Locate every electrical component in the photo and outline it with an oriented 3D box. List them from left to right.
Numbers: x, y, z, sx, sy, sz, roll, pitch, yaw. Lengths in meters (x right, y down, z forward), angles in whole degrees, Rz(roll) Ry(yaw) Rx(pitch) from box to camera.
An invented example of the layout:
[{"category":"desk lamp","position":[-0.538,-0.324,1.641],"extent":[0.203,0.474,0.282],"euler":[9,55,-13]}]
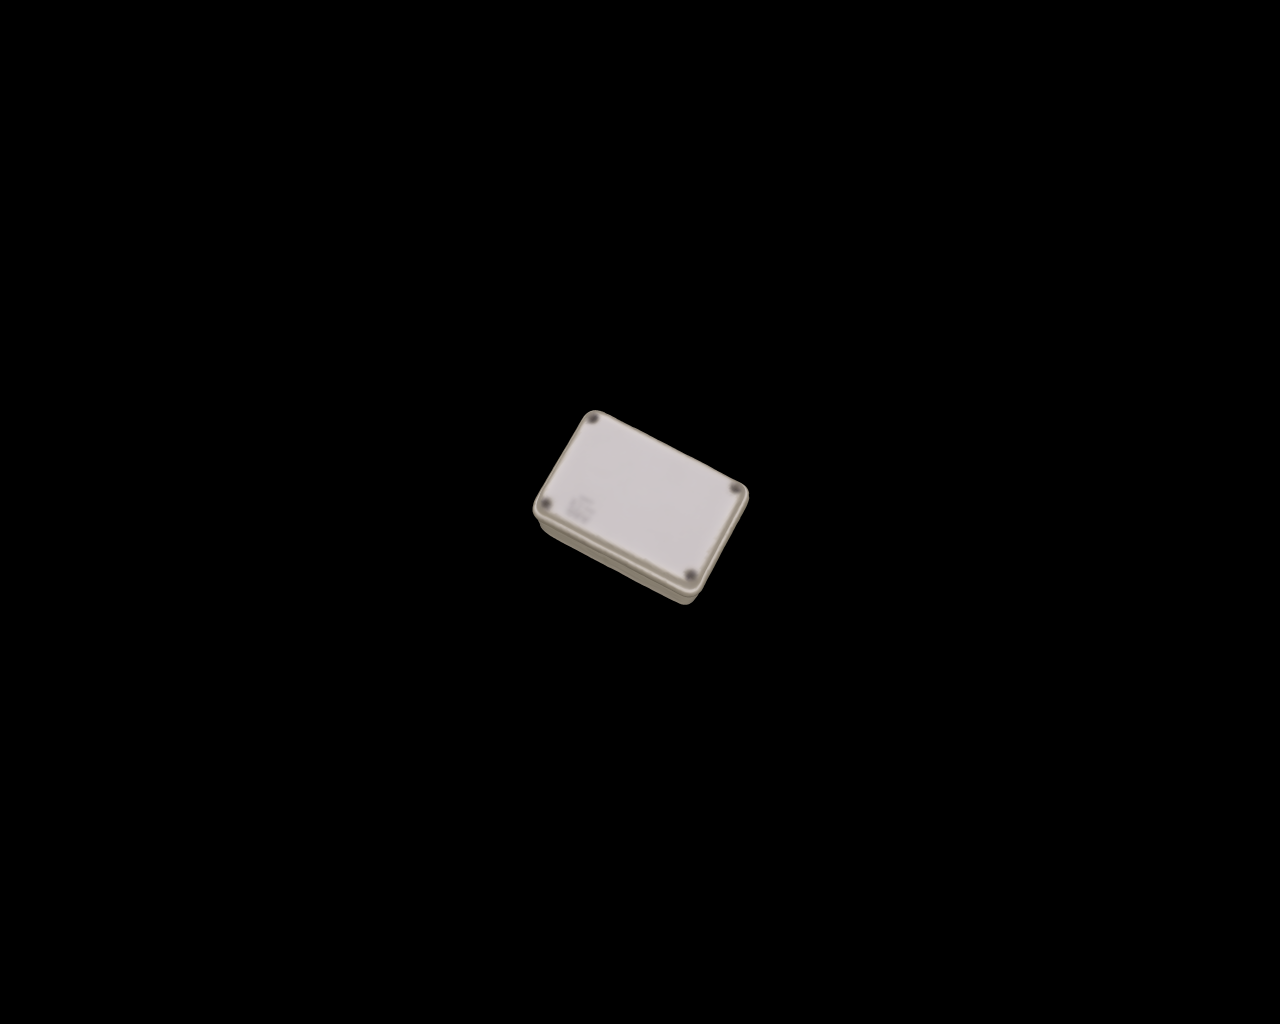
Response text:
[{"category":"electrical component","position":[0.001,-0.003,0.650],"extent":[0.113,0.078,0.057],"euler":[27,-14,7]}]
